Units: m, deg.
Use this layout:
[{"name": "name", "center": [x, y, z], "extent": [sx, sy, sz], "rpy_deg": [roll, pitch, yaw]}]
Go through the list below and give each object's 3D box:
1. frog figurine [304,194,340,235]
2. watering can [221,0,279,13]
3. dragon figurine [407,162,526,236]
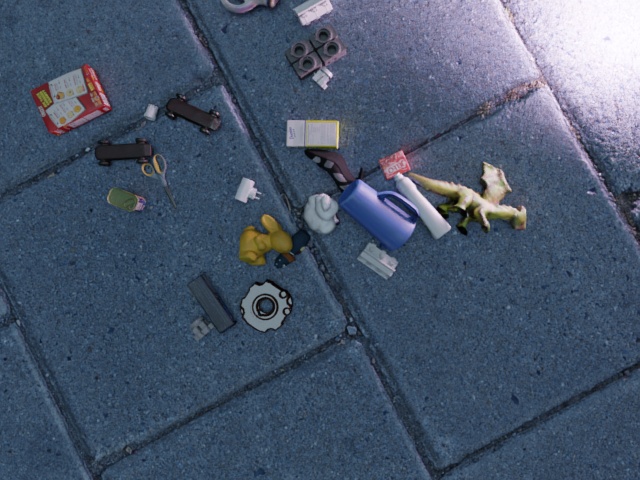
[{"name": "frog figurine", "center": [0.005, -0.085, 1.688], "extent": [0.122, 0.159, 0.138], "rpy_deg": [-17, 88, 2]}, {"name": "watering can", "center": [-0.217, -0.935, 1.764], "extent": [0.224, 0.104, 0.348], "rpy_deg": [18, 88, 1]}, {"name": "dragon figurine", "center": [0.517, -0.160, 1.728], "extent": [0.412, 0.120, 0.245], "rpy_deg": [43, 71, 9]}]
